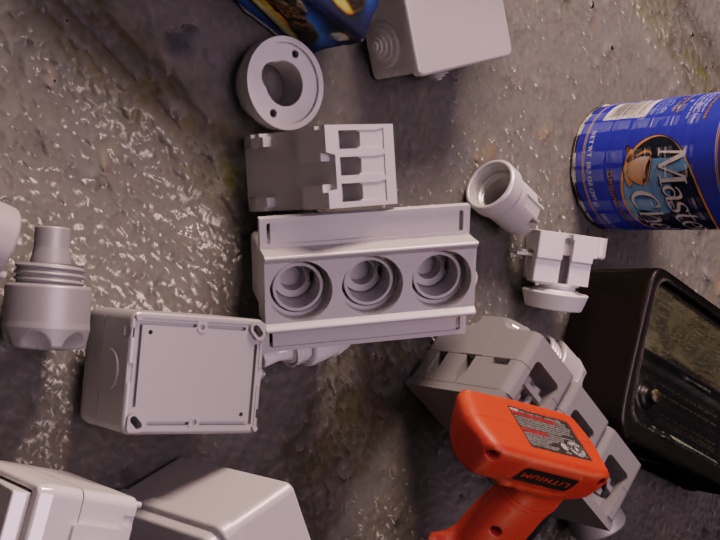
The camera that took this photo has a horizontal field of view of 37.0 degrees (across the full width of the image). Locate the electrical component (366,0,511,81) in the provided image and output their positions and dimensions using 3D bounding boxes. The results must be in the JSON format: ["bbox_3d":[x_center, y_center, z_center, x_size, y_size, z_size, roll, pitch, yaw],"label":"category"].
[{"bbox_3d":[0.046,-0.174,0.700,0.100,0.048,0.099,-20,104,-37],"label":"electrical component"}]

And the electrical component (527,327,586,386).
[{"bbox_3d":[0.133,0.067,0.783,0.062,0.043,0.043,46,64,-26],"label":"electrical component"}]

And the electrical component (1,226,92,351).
[{"bbox_3d":[-0.157,0.009,0.543,0.043,0.043,0.062,5,87,-39],"label":"electrical component"}]

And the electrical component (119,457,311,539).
[{"bbox_3d":[-0.072,0.164,0.575,0.056,0.109,0.108,-29,109,-38],"label":"electrical component"}]

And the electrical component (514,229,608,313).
[{"bbox_3d":[0.144,0.000,0.785,0.066,0.048,0.055,7,94,-6],"label":"electrical component"}]

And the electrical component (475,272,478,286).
[{"bbox_3d":[0.041,-0.001,0.699,0.055,0.055,0.047,-47,115,-28],"label":"electrical component"}]

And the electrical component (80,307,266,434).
[{"bbox_3d":[-0.097,0.054,0.582,0.096,0.061,0.061,7,87,-39],"label":"electrical component"}]

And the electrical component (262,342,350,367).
[{"bbox_3d":[-0.036,0.042,0.649,0.061,0.035,0.035,-23,105,-35],"label":"electrical component"}]

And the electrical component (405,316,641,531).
[{"bbox_3d":[0.116,0.104,0.739,0.150,0.089,0.061,50,62,-29],"label":"electrical component"}]

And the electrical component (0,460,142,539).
[{"bbox_3d":[-0.153,0.130,0.514,0.061,0.096,0.061,20,79,-38],"label":"electrical component"}]

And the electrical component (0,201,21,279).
[{"bbox_3d":[-0.199,-0.023,0.509,0.078,0.040,0.040,27,74,-37],"label":"electrical component"}]

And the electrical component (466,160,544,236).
[{"bbox_3d":[0.103,-0.049,0.758,0.046,0.040,0.040,35,70,-41],"label":"electrical component"}]

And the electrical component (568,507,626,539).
[{"bbox_3d":[0.172,0.167,0.820,0.044,0.044,0.065,-29,105,-35],"label":"electrical component"}]

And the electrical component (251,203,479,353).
[{"bbox_3d":[0.000,0.000,0.625,0.121,0.063,0.078,-5,109,-14],"label":"electrical component"}]
